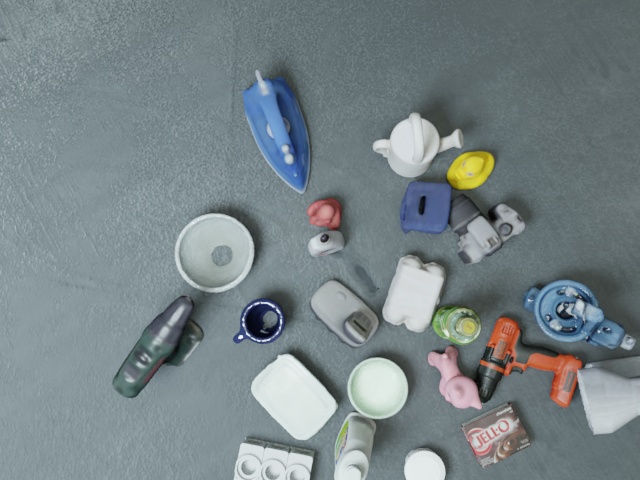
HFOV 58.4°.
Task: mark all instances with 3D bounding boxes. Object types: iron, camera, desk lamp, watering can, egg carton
[{"bbox_3d":[-0.084,-0.229,1.207,0.118,0.141,0.258,-21,83,1],"label":"iron"},{"bbox_3d":[0.329,-0.038,1.187,0.143,0.101,0.137,-37,83,-1],"label":"camera"},{"bbox_3d":[0.571,0.286,1.085,0.203,0.213,0.118,-10,83,2],"label":"desk lamp"},{"bbox_3d":[0.199,-0.200,1.164,0.173,0.194,0.101,-25,83,0],"label":"watering can"},{"bbox_3d":[0.197,0.112,1.194,0.107,0.069,0.150,18,85,5],"label":"egg carton"}]

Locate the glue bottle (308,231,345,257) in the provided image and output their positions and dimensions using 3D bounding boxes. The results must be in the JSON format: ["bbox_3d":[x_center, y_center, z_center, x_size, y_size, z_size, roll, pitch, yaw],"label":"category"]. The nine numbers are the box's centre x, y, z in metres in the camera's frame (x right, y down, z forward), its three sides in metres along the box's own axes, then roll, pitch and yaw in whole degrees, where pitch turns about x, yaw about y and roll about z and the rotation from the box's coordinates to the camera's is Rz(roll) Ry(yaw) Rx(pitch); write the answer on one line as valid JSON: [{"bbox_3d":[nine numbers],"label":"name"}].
[{"bbox_3d":[0.011,0.004,1.162,0.078,0.173,0.037,-21,83,1],"label":"glue bottle"}]

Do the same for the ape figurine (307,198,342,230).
[{"bbox_3d":[0.013,-0.056,1.209,0.076,0.092,0.078,-40,83,-2],"label":"ape figurine"}]

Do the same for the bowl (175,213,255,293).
[{"bbox_3d":[-0.218,0.030,1.220,0.167,0.075,0.167,0,84,3],"label":"bowl"}]

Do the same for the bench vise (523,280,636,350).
[{"bbox_3d":[0.516,0.142,1.099,0.207,0.220,0.121,9,84,4],"label":"bench vise"}]

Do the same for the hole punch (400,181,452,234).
[{"bbox_3d":[0.221,-0.066,1.200,0.101,0.091,0.109,8,84,4],"label":"hole punch"}]

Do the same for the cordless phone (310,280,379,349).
[{"bbox_3d":[0.046,0.150,1.139,0.147,0.185,0.094,39,87,6],"label":"cordless phone"}]

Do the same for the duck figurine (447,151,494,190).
[{"bbox_3d":[0.323,-0.154,1.207,0.104,0.086,0.077,-30,83,0],"label":"duck figurine"}]

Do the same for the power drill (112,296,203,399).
[{"bbox_3d":[-0.306,0.204,1.139,0.075,0.208,0.230,37,87,6],"label":"power drill"}]

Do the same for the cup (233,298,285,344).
[{"bbox_3d":[-0.123,0.176,1.190,0.118,0.095,0.091,-36,83,-1],"label":"cup"}]

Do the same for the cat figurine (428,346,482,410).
[{"bbox_3d":[0.272,0.282,1.148,0.067,0.118,0.128,-23,83,1],"label":"cat figurine"}]
